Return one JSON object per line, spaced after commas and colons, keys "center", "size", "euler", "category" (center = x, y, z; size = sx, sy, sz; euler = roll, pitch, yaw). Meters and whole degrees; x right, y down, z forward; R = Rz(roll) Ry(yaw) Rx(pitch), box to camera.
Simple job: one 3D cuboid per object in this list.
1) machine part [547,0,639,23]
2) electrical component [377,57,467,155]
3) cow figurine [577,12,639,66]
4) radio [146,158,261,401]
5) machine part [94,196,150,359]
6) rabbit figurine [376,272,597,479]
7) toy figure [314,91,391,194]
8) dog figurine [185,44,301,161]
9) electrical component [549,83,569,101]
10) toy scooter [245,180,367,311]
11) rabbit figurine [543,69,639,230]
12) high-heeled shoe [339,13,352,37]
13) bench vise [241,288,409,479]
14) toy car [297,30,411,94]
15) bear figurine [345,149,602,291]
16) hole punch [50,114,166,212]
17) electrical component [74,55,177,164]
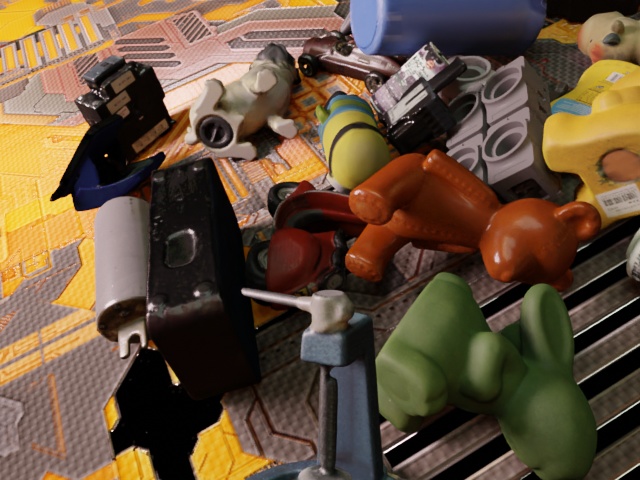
{"center": [0.424, -0.401, 0.833], "size": [0.179, 0.056, 0.179], "euler": [-7, 49, 8], "category": "machine part"}
{"center": [0.129, -0.159, 0.639], "size": [0.119, 0.047, 0.075], "euler": [-38, 31, 17], "category": "electrical component"}
{"center": [0.429, -0.246, 0.678], "size": [0.195, 0.085, 0.127], "euler": [19, 50, 27], "category": "cow figurine"}
{"center": [-0.120, 0.029, 0.548], "size": [0.073, 0.131, 0.230], "euler": [-16, 47, -1], "category": "radio"}
{"center": [-0.215, 0.029, 0.612], "size": [0.079, 0.079, 0.243], "euler": [-20, 46, -3], "category": "machine part"}
{"center": [0.141, 0.114, 0.437], "size": [0.170, 0.121, 0.159], "euler": [34, 56, 16], "category": "rabbit figurine"}
{"center": [0.038, -0.128, 0.671], "size": [0.082, 0.089, 0.180], "euler": [-10, 46, 4], "category": "toy figure"}
{"center": [-0.112, -0.210, 0.797], "size": [0.172, 0.121, 0.191], "euler": [-10, 33, 3], "category": "dog figurine"}
{"center": [0.278, -0.177, 0.695], "size": [0.063, 0.021, 0.094], "euler": [25, 60, 32], "category": "electrical component"}
{"center": [-0.001, -0.002, 0.585], "size": [0.135, 0.075, 0.184], "euler": [0, 46, 11], "category": "toy scooter"}
{"center": [0.308, -0.118, 0.509], "size": [0.162, 0.122, 0.173], "euler": [-35, 12, 47], "category": "rabbit figurine"}
{"center": [0.163, -0.389, 0.905], "size": [0.249, 0.086, 0.145], "euler": [-42, 81, 0], "category": "high-heeled shoe"}
{"center": [0.015, 0.145, 0.332], "size": [0.129, 0.240, 0.223], "euler": [4, 9, 28], "category": "bench vise"}
{"center": [0.054, -0.279, 0.830], "size": [0.202, 0.053, 0.089], "euler": [27, 58, 35], "category": "toy car"}
{"center": [0.137, -0.001, 0.498], "size": [0.196, 0.120, 0.132], "euler": [30, 53, 21], "category": "bear figurine"}
{"center": [-0.280, -0.091, 0.722], "size": [0.115, 0.092, 0.142], "euler": [-48, 18, 21], "category": "hole punch"}
{"center": [-0.288, -0.200, 0.797], "size": [0.058, 0.134, 0.115], "euler": [22, 56, 30], "category": "electrical component"}
